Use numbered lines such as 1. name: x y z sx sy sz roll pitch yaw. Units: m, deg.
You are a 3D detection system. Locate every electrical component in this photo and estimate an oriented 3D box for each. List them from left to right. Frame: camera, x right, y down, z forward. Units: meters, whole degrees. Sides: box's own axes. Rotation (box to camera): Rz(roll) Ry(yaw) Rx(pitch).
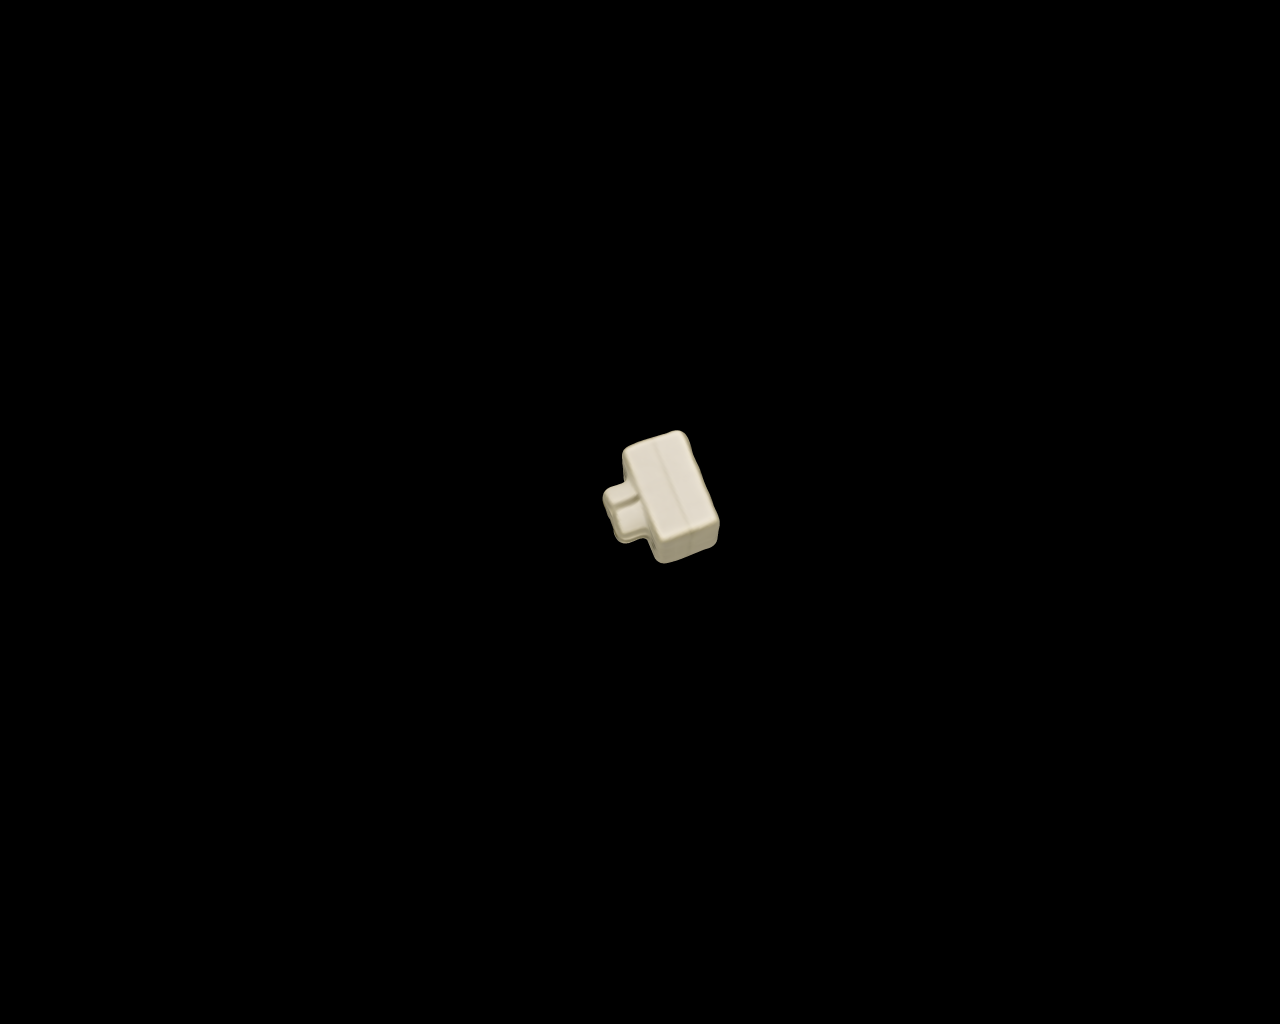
1. electrical component: 0.001 -0.003 0.650 0.077 0.066 0.047 -19 -19 -7
